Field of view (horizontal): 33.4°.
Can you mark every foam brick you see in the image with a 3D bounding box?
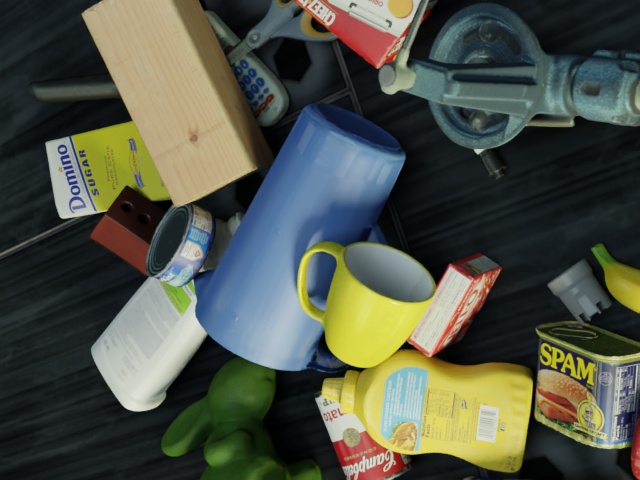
[{"bbox_3d":[-0.198,-0.010,1.151,0.078,0.053,0.051,34,138,-7],"label":"foam brick"}]

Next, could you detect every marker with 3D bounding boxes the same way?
[{"bbox_3d":[0.137,-0.110,0.984,0.020,0.020,0.121,-35,78,30],"label":"marker"}]

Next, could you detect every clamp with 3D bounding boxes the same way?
[{"bbox_3d":[-0.195,-0.171,1.136,0.210,0.036,0.164,34,74,17],"label":"clamp"}]

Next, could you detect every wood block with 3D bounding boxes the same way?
[{"bbox_3d":[-0.136,-0.147,1.045,0.091,0.090,0.206,-25,92,16],"label":"wood block"}]

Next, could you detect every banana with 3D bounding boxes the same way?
[{"bbox_3d":[0.320,0.032,0.878,0.198,0.037,0.069,-5,95,32],"label":"banana"}]

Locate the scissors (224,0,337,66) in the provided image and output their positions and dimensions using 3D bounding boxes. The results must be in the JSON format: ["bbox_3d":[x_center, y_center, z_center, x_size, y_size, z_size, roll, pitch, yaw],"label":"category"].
[{"bbox_3d":[-0.045,-0.195,1.066,0.096,0.016,0.202,44,105,12],"label":"scissors"}]

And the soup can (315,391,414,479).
[{"bbox_3d":[0.043,0.188,1.053,0.069,0.068,0.102,-26,82,32],"label":"soup can"}]

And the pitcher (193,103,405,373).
[{"bbox_3d":[-0.007,0.001,1.031,0.243,0.149,0.145,-63,29,18],"label":"pitcher"}]

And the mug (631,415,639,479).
[{"bbox_3d":[0.311,0.178,0.882,0.082,0.093,0.117,12,139,35],"label":"mug"}]

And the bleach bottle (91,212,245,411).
[{"bbox_3d":[-0.147,0.071,1.159,0.251,0.067,0.103,-48,67,25],"label":"bleach bottle"}]

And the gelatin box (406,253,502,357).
[{"bbox_3d":[0.125,0.059,0.982,0.030,0.073,0.089,35,112,22],"label":"gelatin box"}]

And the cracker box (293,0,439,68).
[{"bbox_3d":[0.060,-0.292,0.963,0.164,0.072,0.214,40,116,6],"label":"cracker box"}]

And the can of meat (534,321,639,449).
[{"bbox_3d":[0.231,0.124,0.919,0.102,0.057,0.084,22,114,59],"label":"can of meat"}]

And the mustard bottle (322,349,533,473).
[{"bbox_3d":[0.096,0.152,0.988,0.192,0.058,0.096,8,102,11],"label":"mustard bottle"}]

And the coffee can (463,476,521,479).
[{"bbox_3d":[0.197,0.264,0.946,0.141,0.102,0.103,-6,93,32],"label":"coffee can"}]

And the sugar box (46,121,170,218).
[{"bbox_3d":[-0.228,-0.081,1.199,0.176,0.048,0.093,-9,92,31],"label":"sugar box"}]

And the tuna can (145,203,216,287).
[{"bbox_3d":[-0.141,0.004,1.081,0.086,0.033,0.086,-42,34,36],"label":"tuna can"}]
